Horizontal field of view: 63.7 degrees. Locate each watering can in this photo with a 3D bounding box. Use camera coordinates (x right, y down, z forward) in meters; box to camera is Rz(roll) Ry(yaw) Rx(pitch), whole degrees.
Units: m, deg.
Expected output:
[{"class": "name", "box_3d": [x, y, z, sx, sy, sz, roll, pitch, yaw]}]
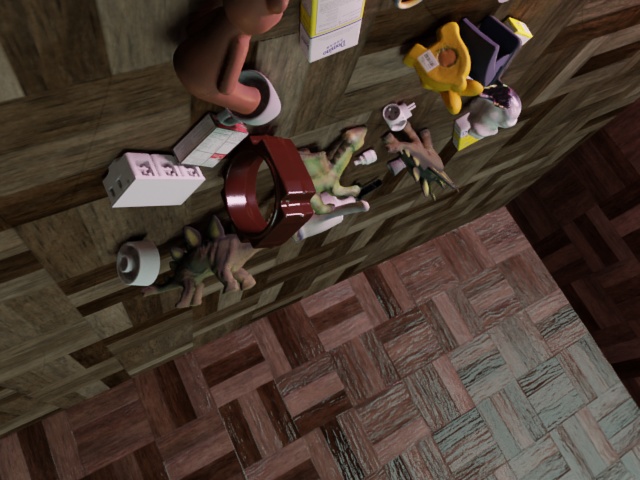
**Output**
[{"class": "watering can", "box_3d": [0.004, -0.073, 1.455, 0.225, 0.103, 0.349, -25, -170, -9]}]

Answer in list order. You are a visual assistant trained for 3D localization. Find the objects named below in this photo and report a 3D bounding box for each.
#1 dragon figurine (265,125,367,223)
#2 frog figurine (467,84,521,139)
[{"class": "dragon figurine", "box_3d": [-0.047, -0.150, 1.285, 0.409, 0.124, 0.238, -32, 148, 4]}, {"class": "frog figurine", "box_3d": [0.479, -0.348, 1.431, 0.125, 0.138, 0.156, -52, 156, -27]}]
